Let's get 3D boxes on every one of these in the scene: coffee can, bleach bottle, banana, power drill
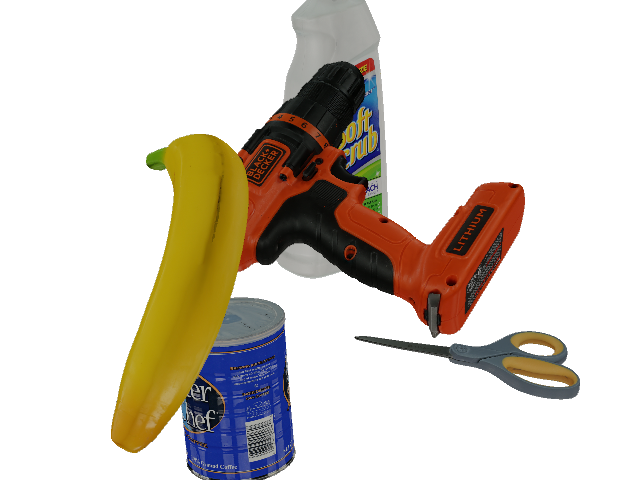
[{"bbox_3d":[-0.078,0.135,0.974,0.103,0.140,0.103,-4,17,1],"label":"coffee can"},{"bbox_3d":[0.006,-0.101,0.897,0.102,0.251,0.068,-18,26,-32],"label":"bleach bottle"},{"bbox_3d":[-0.063,0.008,0.513,0.037,0.198,0.070,26,-52,-23],"label":"banana"},{"bbox_3d":[0.035,-0.031,0.705,0.188,0.184,0.057,22,-28,23],"label":"power drill"}]

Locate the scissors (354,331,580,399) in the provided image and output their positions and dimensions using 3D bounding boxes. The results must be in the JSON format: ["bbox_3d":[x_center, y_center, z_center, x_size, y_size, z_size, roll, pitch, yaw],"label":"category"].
[{"bbox_3d":[0.141,0.097,0.979,0.202,0.016,0.096,17,31,17],"label":"scissors"}]
